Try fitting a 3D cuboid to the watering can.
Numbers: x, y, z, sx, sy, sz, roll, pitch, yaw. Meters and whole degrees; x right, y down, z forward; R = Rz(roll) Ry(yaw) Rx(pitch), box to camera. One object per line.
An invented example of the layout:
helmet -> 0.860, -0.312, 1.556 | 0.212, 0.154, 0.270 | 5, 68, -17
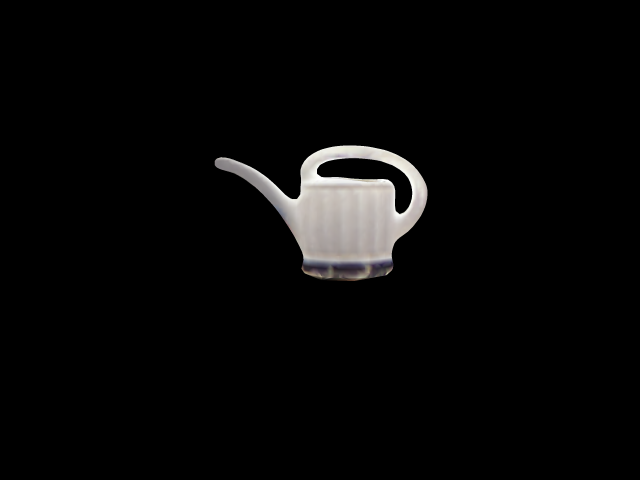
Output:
watering can -> 0.003, -0.043, 0.850 | 0.348, 0.223, 0.104 | 0, 5, 0
